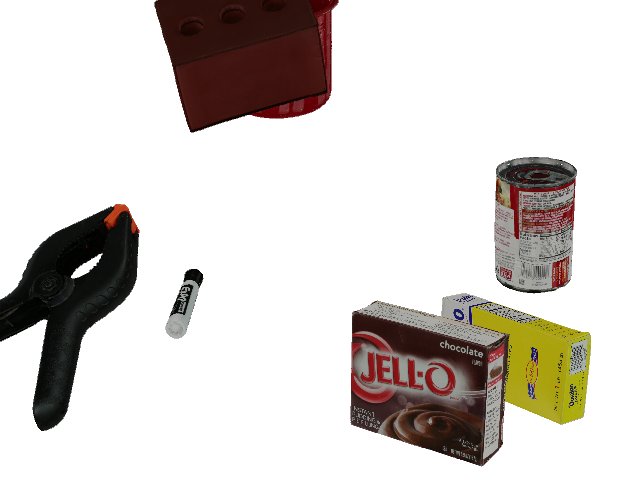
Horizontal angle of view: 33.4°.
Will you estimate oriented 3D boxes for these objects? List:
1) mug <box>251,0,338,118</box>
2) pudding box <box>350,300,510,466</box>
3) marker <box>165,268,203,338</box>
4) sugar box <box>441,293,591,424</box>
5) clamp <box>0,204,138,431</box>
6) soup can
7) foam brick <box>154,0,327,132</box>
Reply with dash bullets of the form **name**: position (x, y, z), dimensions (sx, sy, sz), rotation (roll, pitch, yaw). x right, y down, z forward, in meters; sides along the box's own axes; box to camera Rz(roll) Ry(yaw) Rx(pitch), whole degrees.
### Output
- **mug**: position (-0.044, -0.145, 0.810), dimensions (0.117, 0.081, 0.093), rotation (2, 33, 5)
- **pudding box**: position (0.076, 0.099, 0.760), dimensions (0.114, 0.090, 0.039), rotation (11, 21, 32)
- **marker**: position (-0.127, 0.057, 1.010), dimensions (0.020, 0.020, 0.121), rotation (0, 22, 2)
- **sugar box**: position (0.202, 0.122, 1.140), dimensions (0.048, 0.093, 0.177), rotation (-9, 17, -41)
- **clamp**: position (-0.189, 0.042, 0.722), dimensions (0.120, 0.171, 0.039), rotation (15, -38, 16)
- **soup can**: position (0.186, -0.013, 0.928), dimensions (0.068, 0.102, 0.068), rotation (-3, 24, 1)
- **foam brick**: position (-0.041, -0.101, 0.560), dimensions (0.078, 0.053, 0.051), rotation (-17, -34, -3)
